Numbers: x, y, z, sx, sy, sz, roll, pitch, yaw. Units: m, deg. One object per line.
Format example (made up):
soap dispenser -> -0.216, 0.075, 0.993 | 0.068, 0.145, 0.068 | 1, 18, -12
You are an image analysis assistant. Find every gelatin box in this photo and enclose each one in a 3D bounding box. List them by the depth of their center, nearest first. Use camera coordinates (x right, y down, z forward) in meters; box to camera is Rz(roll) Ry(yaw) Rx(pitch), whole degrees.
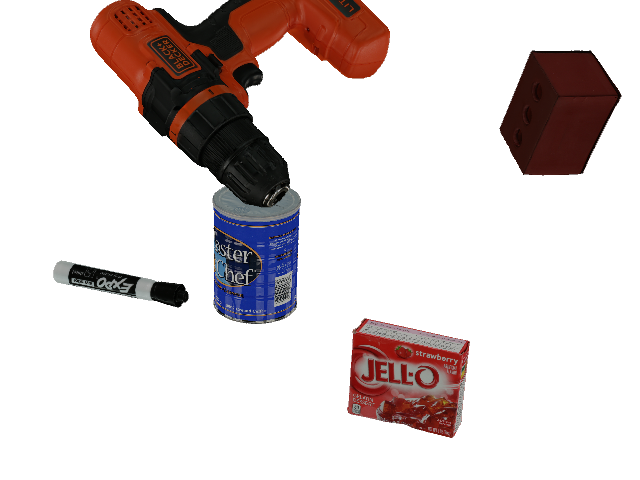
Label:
gelatin box -> 0.067, 0.106, 0.828 | 0.089, 0.073, 0.030 | 11, 22, 19

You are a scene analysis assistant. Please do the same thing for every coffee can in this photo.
coffee can -> -0.076, 0.013, 1.268 | 0.103, 0.140, 0.103 | 2, 26, -1

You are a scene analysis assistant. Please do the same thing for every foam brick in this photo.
foam brick -> 0.172, -0.092, 0.773 | 0.051, 0.053, 0.078 | -4, -42, -18

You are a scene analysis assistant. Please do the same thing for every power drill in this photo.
power drill -> -0.040, -0.121, 0.750 | 0.187, 0.184, 0.057 | -31, -19, -36

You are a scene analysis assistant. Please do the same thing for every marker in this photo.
marker -> -0.161, 0.035, 0.864 | 0.121, 0.020, 0.020 | 10, 4, 22
